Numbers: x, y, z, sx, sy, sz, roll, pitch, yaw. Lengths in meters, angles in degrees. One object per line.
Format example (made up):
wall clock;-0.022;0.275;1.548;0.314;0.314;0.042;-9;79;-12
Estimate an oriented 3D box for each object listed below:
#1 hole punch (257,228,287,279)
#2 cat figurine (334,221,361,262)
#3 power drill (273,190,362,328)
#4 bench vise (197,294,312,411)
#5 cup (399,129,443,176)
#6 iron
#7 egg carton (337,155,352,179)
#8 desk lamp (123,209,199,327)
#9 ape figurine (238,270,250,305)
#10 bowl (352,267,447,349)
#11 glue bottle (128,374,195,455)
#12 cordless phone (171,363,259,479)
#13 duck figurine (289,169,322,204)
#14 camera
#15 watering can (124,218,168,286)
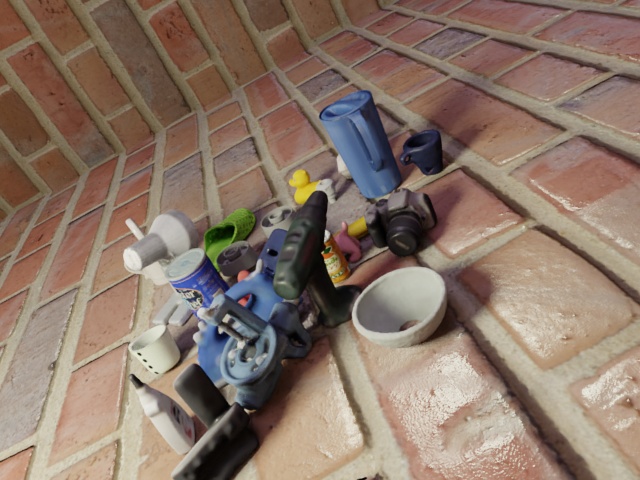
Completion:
hole punch;-0.090;0.038;1.290;0.101;0.091;0.108;-41;31;-20
cat figurine;0.011;0.004;1.225;0.127;0.118;0.067;-24;30;9
power drill;-0.002;0.048;1.074;0.075;0.209;0.230;-9;35;32
bench vise;-0.120;0.156;0.998;0.121;0.220;0.207;-13;33;27
cup;0.244;-0.192;1.353;0.118;0.095;0.091;-39;31;-17
iron;-0.161;0.162;1.106;0.259;0.142;0.118;-44;32;-24
egg carton;0.111;-0.232;1.559;0.107;0.069;0.150;-8;36;33
desk lamp;-0.357;0.062;1.361;0.117;0.214;0.203;-7;36;34
ape figurine;-0.148;0.106;1.233;0.078;0.092;0.076;-33;29;-7
bowl;0.143;0.126;0.963;0.167;0.075;0.167;-22;30;14
glue bottle;-0.272;0.287;0.974;0.037;0.173;0.078;-31;29;-2
cordless phone;-0.194;0.289;0.889;0.093;0.185;0.148;5;44;46
duck figurine;-0.036;-0.152;1.545;0.104;0.086;0.077;-9;35;32
camera;0.156;-0.034;1.175;0.143;0.101;0.137;-15;32;24
watering can;-0.448;0.015;1.535;0.100;0.194;0.173;7;45;47
